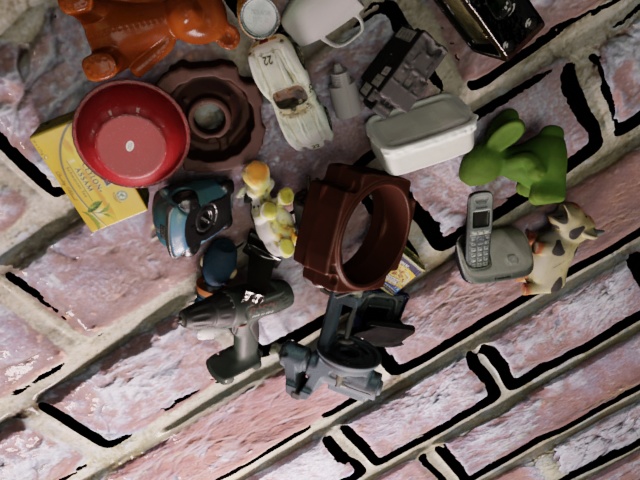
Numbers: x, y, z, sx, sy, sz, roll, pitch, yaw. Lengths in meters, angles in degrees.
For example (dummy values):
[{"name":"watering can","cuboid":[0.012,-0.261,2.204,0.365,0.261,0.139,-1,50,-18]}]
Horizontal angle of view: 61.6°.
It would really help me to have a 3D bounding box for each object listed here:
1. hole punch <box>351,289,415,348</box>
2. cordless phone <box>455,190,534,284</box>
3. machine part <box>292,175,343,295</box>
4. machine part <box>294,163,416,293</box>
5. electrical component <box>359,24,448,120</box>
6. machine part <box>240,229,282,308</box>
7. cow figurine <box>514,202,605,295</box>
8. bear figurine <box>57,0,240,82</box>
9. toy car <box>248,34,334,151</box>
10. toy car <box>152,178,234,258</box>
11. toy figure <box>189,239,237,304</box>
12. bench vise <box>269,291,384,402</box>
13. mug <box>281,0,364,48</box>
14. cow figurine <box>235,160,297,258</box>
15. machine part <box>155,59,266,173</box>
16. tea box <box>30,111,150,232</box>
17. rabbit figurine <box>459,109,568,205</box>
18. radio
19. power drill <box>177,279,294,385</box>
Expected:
[{"name":"hole punch","cuboid":[0.118,0.157,1.076,0.142,0.092,0.115,7,146,-20]},{"name":"cordless phone","cuboid":[0.331,-0.014,1.016,0.147,0.089,0.184,-8,117,-7]},{"name":"machine part","cuboid":[-0.002,-0.003,0.950,0.079,0.079,0.242,-11,123,-6]},{"name":"machine part","cuboid":[0.064,-0.018,0.887,0.201,0.087,0.201,1,109,-48]},{"name":"electrical component","cuboid":[0.118,-0.250,0.809,0.058,0.115,0.134,30,109,-21]},{"name":"machine part","cuboid":[-0.105,0.050,0.928,0.039,0.139,0.084,-27,129,36]},{"name":"cow figurine","cuboid":[0.472,0.017,1.063,0.127,0.085,0.194,2,117,-7]},{"name":"bear figurine","cuboid":[-0.213,-0.285,0.709,0.196,0.132,0.120,-12,108,2]},{"name":"toy car","cuboid":[-0.040,-0.212,0.807,0.074,0.056,0.201,-15,136,15]},{"name":"toy car","cuboid":[-0.211,-0.051,0.855,0.103,0.162,0.109,22,127,21]},{"name":"toy figure","cuboid":[-0.188,0.071,0.963,0.058,0.064,0.154,-17,138,-49]},{"name":"bench vise","cuboid":[0.021,0.183,0.981,0.224,0.129,0.240,21,109,24]},{"name":"mug","cuboid":[0.004,-0.322,0.769,0.107,0.081,0.109,-32,128,21]},{"name":"cow figurine","cuboid":[-0.087,-0.051,0.893,0.068,0.098,0.167,-32,104,-28]},{"name":"machine part","cuboid":[-0.169,-0.188,0.817,0.179,0.056,0.179,-6,122,-10]},{"name":"tea box","cuboid":[-0.343,-0.109,0.817,0.098,0.068,0.169,-23,121,1]},{"name":"rabbit figurine","cuboid":[0.329,-0.137,0.926,0.170,0.121,0.158,-1,117,5]},{"name":"radio","cuboid":[0.208,-0.359,0.755,0.229,0.131,0.073,38,104,-28]},{"name":"power drill","cuboid":[-0.159,0.164,0.975,0.232,0.086,0.207,-20,133,-38]}]
